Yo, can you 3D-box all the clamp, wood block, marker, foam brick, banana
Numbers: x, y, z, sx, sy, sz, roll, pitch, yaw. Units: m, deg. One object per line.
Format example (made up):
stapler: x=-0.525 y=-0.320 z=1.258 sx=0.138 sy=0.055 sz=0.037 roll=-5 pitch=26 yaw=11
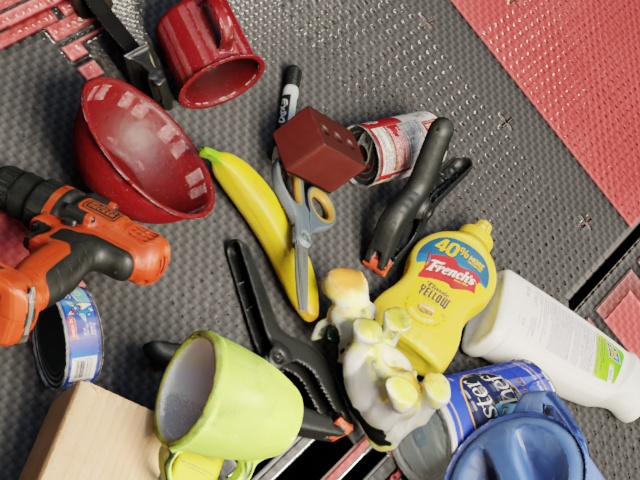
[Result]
clamp: x=0.099 y=-0.045 z=1.101 sx=0.039 sy=0.120 sz=0.171 roll=26 pitch=74 yaw=31
clamp: x=-0.048 y=0.106 z=1.001 sx=0.210 sy=0.036 sz=0.164 roll=39 pitch=49 yaw=-13
wood block: x=-0.198 y=0.227 z=0.831 sx=0.090 sy=0.090 sz=0.206 roll=28 pitch=58 yaw=-17
marker: x=-0.034 y=-0.134 z=1.126 sx=0.020 sy=0.020 sz=0.121 roll=19 pitch=61 yaw=-22
foam brick: x=-0.001 y=-0.091 z=1.081 sx=0.078 sy=0.051 sz=0.053 roll=23 pitch=39 yaw=-50
banana: x=-0.054 y=-0.011 z=1.041 sx=0.198 sy=0.037 sz=0.069 roll=56 pitch=31 yaw=-6

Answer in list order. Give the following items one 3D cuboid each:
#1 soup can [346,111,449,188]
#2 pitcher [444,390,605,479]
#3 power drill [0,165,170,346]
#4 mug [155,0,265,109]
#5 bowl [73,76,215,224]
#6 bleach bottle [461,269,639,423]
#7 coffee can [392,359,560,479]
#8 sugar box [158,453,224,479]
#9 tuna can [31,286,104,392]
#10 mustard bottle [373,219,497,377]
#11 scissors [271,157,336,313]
soup can: x=0.080 y=-0.099 z=1.145 sx=0.102 sy=0.069 sz=0.068 roll=-16 pitch=78 yaw=-34
pitcher: x=0.226 y=0.262 z=0.986 sx=0.149 sy=0.145 sz=0.242 roll=-42 pitch=129 yaw=0
power drill: x=-0.239 y=0.004 z=0.862 sx=0.184 sy=0.057 sz=0.187 roll=24 pitch=28 yaw=16
mug: x=-0.110 y=-0.194 z=1.053 sx=0.093 sy=0.117 sz=0.081 roll=-20 pitch=74 yaw=-21
bowl: x=-0.171 y=-0.070 z=0.974 sx=0.162 sy=0.055 sz=0.162 roll=42 pitch=23 yaw=-23
bleach bottle: x=0.275 y=0.134 z=1.156 sx=0.250 sy=0.068 sz=0.102 roll=32 pitch=54 yaw=-16
coffee can: x=0.151 y=0.178 z=1.041 sx=0.140 sy=0.103 sz=0.103 roll=-7 pitch=73 yaw=-32
sugar box: x=-0.119 y=0.200 z=0.886 sx=0.048 sy=0.093 sz=0.176 roll=31 pitch=58 yaw=-16
tuna can: x=-0.211 y=0.081 z=0.890 sx=0.033 sy=0.086 sz=0.086 roll=-6 pitch=72 yaw=-33
mustard bottle: x=0.128 y=0.047 z=1.105 sx=0.096 sy=0.058 sz=0.191 roll=32 pitch=57 yaw=11
scissors: x=-0.007 y=0.001 z=1.041 sx=0.096 sy=0.016 sz=0.202 roll=28 pitch=37 yaw=-43
